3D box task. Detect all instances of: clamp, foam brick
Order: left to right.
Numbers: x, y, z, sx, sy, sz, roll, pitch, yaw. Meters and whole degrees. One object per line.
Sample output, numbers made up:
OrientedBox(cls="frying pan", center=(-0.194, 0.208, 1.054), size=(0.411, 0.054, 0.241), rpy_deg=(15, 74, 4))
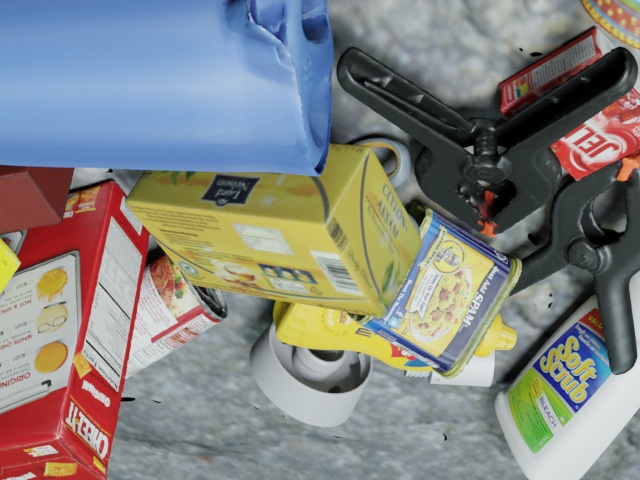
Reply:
OrientedBox(cls="foam brick", center=(-0.197, -0.050, 0.702), size=(0.053, 0.078, 0.051), rpy_deg=(-8, 138, 13))
OrientedBox(cls="clamp", center=(0.094, -0.060, 0.667), size=(0.164, 0.036, 0.210), rpy_deg=(6, 156, 5))
OrientedBox(cls="clamp", center=(0.184, 0.007, 0.760), size=(0.120, 0.039, 0.171), rpy_deg=(19, 121, 20))

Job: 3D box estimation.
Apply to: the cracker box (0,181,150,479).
OrientedBox(cls="cracker box", center=(-0.215, 0.073, 0.746), size=(0.164, 0.213, 0.072), rpy_deg=(-13, 138, 18))

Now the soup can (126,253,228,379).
OrientedBox(cls="soup can", center=(-0.131, 0.056, 0.814), size=(0.102, 0.068, 0.068), rpy_deg=(-31, 133, 9))

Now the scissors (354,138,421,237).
OrientedBox(cls="scissors", center=(-0.005, 0.001, 0.761), size=(0.202, 0.096, 0.016), rpy_deg=(-36, 166, 35))

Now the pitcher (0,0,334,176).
OrientedBox(cls="pitcher", center=(-0.113, -0.098, 0.613), size=(0.243, 0.145, 0.149), rpy_deg=(0, 129, 9))

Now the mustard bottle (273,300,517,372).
OrientedBox(cls="mustard bottle", center=(0.066, 0.056, 0.831), size=(0.191, 0.058, 0.096), rpy_deg=(15, 118, -17))

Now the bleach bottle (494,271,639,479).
OrientedBox(cls="bleach bottle", center=(0.226, 0.090, 0.853), size=(0.068, 0.102, 0.251), rpy_deg=(2, 136, -21))

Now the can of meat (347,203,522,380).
OrientedBox(cls="can of meat", center=(0.080, 0.035, 0.766), size=(0.084, 0.057, 0.102), rpy_deg=(31, 90, -17))

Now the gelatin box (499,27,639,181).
OrientedBox(cls="gelatin box", center=(0.170, -0.083, 0.680), size=(0.073, 0.030, 0.089), rpy_deg=(-29, 131, 33))

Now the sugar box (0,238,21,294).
OrientedBox(cls="sugar box", center=(-0.302, -0.008, 0.736), size=(0.176, 0.048, 0.093), rpy_deg=(7, 146, 30))
